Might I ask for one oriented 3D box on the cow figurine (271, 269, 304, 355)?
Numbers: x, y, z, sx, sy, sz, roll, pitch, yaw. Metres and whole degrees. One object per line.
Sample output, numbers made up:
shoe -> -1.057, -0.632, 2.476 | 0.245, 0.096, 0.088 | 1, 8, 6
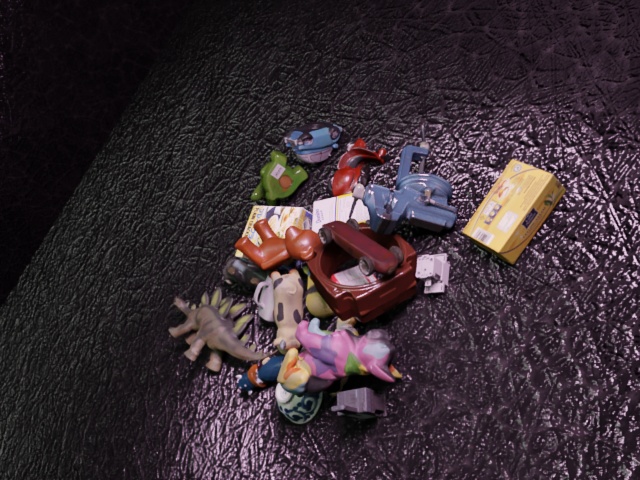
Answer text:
cow figurine -> -0.071, 0.176, 1.256 | 0.127, 0.085, 0.194 | -138, 47, -75

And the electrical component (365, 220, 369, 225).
electrical component -> 0.095, -0.008, 1.242 | 0.063, 0.093, 0.021 | 3, 38, 11

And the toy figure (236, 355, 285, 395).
toy figure -> -0.133, 0.321, 1.282 | 0.154, 0.057, 0.064 | -28, 71, 28

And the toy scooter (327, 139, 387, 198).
toy scooter -> 0.098, -0.176, 1.333 | 0.135, 0.075, 0.184 | 1, 63, 45

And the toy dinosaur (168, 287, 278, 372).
toy dinosaur -> -0.276, 0.242, 1.443 | 0.472, 0.105, 0.198 | 28, 85, 45

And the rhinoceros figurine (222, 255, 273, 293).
rhinoceros figurine -> -0.190, 0.094, 1.443 | 0.191, 0.112, 0.073 | 16, 62, 37

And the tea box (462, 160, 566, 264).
tea box -> 0.358, -0.053, 0.998 | 0.169, 0.068, 0.098 | -54, 41, 5

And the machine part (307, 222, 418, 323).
machine part -> 0.090, 0.060, 1.122 | 0.201, 0.087, 0.202 | -28, 39, -12

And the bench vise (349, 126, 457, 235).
bench vise -> 0.184, -0.115, 1.135 | 0.224, 0.128, 0.240 | 10, 60, 9

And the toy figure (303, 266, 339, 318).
toy figure -> 0.004, 0.096, 1.253 | 0.082, 0.089, 0.180 | -29, 51, 42

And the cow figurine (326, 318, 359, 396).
cow figurine -> 0.042, 0.241, 1.146 | 0.098, 0.068, 0.167 | 32, 95, 44

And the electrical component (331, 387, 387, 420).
electrical component -> 0.068, 0.315, 1.037 | 0.075, 0.119, 0.048 | -25, 52, 37

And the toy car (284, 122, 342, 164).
toy car -> -0.016, -0.260, 1.468 | 0.109, 0.161, 0.102 | 22, 128, 42

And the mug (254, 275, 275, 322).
mug -> -0.118, 0.149, 1.340 | 0.081, 0.109, 0.107 | 24, 98, 41

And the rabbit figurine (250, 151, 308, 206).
rabbit figurine -> -0.125, -0.169, 1.548 | 0.159, 0.121, 0.170 | -64, 22, 6

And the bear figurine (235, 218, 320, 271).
bear figurine -> -0.085, 0.005, 1.264 | 0.196, 0.132, 0.120 | -22, 22, 47

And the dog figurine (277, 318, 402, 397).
dog figurine -> 0.046, 0.246, 1.051 | 0.219, 0.108, 0.191 | 21, 88, 22

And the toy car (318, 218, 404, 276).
toy car -> 0.077, 0.014, 1.072 | 0.202, 0.089, 0.053 | 34, 136, 45
